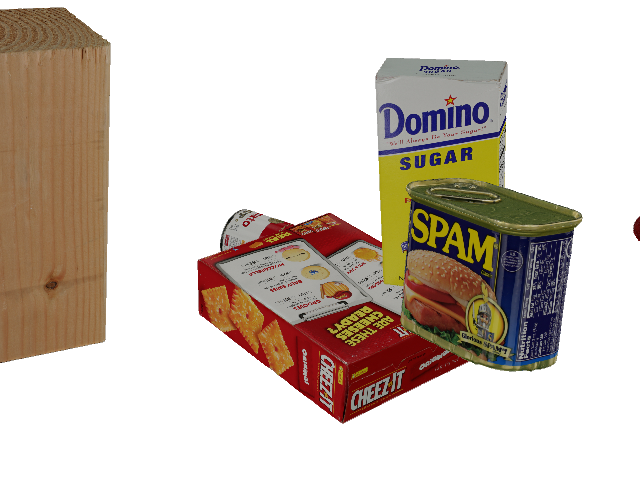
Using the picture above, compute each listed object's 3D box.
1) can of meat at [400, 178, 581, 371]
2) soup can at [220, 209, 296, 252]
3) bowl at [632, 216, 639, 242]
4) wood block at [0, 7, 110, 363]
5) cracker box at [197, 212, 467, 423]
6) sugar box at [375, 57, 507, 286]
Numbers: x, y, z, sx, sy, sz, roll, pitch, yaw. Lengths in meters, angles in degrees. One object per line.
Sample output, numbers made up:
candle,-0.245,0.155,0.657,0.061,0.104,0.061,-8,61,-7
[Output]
can of meat,0.090,0.017,0.592,0.057,0.084,0.102,-8,20,-34
soup can,-0.055,0.009,1.216,0.102,0.068,0.068,19,10,31
bowl,0.417,0.016,1.149,0.162,0.055,0.162,-1,25,0
wood block,-0.192,-0.035,0.684,0.090,0.206,0.090,-10,31,-30
cracker box,0.013,0.063,0.975,0.163,0.072,0.214,-20,36,-35
sugar box,0.092,-0.047,0.807,0.093,0.176,0.048,4,31,17
